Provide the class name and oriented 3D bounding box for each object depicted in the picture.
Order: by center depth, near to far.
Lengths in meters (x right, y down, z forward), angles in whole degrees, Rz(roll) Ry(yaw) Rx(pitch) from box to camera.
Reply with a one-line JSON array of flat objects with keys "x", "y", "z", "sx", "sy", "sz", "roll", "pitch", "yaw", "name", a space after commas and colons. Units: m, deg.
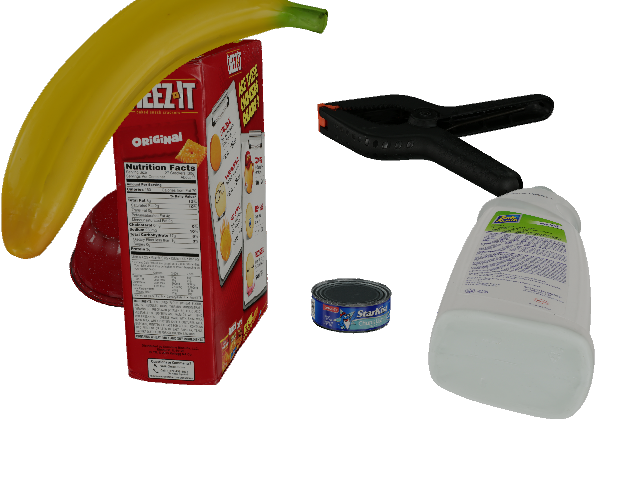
[{"x": -0.086, "y": -0.074, "z": 0.502, "sx": 0.070, "sy": 0.197, "sz": 0.037, "roll": 38, "pitch": -23, "yaw": 24, "name": "banana"}, {"x": 0.147, "y": 0.023, "z": 0.745, "sx": 0.103, "sy": 0.068, "sz": 0.250, "roll": 12, "pitch": 28, "yaw": 14, "name": "bleach bottle"}, {"x": -0.088, "y": -0.027, "z": 0.749, "sx": 0.072, "sy": 0.214, "sz": 0.164, "roll": 1, "pitch": 15, "yaw": 10, "name": "cracker box"}, {"x": 0.101, "y": -0.101, "z": 0.952, "sx": 0.210, "sy": 0.036, "sz": 0.164, "roll": 13, "pitch": 36, "yaw": 23, "name": "clamp"}, {"x": -0.171, "y": -0.009, "z": 1.034, "sx": 0.162, "sy": 0.055, "sz": 0.162, "roll": -6, "pitch": 40, "yaw": 5, "name": "bowl"}, {"x": 0.032, "y": 0.069, "z": 1.139, "sx": 0.086, "sy": 0.034, "sz": 0.086, "roll": 1, "pitch": 16, "yaw": 0, "name": "tuna can"}]
